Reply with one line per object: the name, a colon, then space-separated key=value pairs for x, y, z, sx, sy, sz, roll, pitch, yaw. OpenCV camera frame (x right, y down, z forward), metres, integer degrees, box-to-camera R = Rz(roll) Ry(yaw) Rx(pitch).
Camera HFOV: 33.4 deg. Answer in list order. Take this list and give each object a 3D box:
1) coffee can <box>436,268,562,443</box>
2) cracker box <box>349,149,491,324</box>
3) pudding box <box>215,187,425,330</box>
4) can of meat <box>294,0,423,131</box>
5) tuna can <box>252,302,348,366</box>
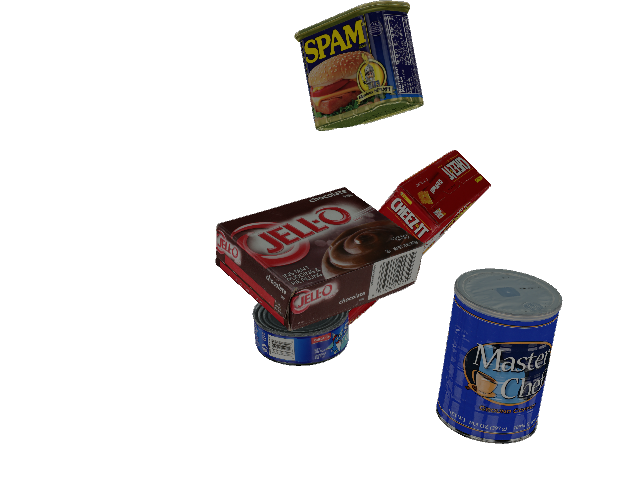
coffee can: x=0.173 y=0.112 z=1.045 sx=0.103 sy=0.140 sz=0.103 roll=5 pitch=23 yaw=-2
cracker box: x=0.086 y=0.001 z=1.271 sx=0.214 sy=0.072 sz=0.163 roll=-49 pitch=-8 yaw=34
pudding box: x=-0.001 y=0.009 z=0.720 sx=0.113 sy=0.039 sz=0.090 roll=-16 pitch=39 yaw=-34
can of meat: x=0.032 y=-0.142 z=0.885 sx=0.102 sy=0.084 sz=0.057 roll=-12 pitch=-3 yaw=44
tuna can: x=-0.017 y=0.077 z=0.954 sx=0.086 sy=0.034 sz=0.086 roll=-2 pitch=24 yaw=1
